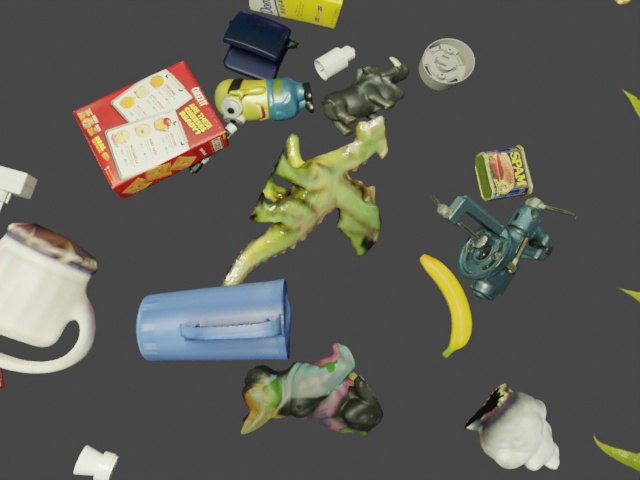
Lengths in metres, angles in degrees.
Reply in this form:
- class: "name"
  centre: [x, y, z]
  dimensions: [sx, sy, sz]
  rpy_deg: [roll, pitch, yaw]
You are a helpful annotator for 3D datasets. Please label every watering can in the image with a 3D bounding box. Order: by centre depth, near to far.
- class: "watering can"
  centre: [-0.513, 0.071, 0.821]
  dimensions: [0.346, 0.103, 0.226]
  rpy_deg: [29, 78, -14]

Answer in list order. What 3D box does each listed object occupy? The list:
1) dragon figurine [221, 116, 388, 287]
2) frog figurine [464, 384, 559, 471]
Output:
- class: "dragon figurine"
  centre: [0.003, -0.047, 0.938]
  dimensions: [0.242, 0.123, 0.410]
  rpy_deg: [23, 92, -11]
- class: "frog figurine"
  centre: [0.361, 0.350, 0.912]
  dimensions: [0.160, 0.120, 0.139]
  rpy_deg: [43, 58, 11]
